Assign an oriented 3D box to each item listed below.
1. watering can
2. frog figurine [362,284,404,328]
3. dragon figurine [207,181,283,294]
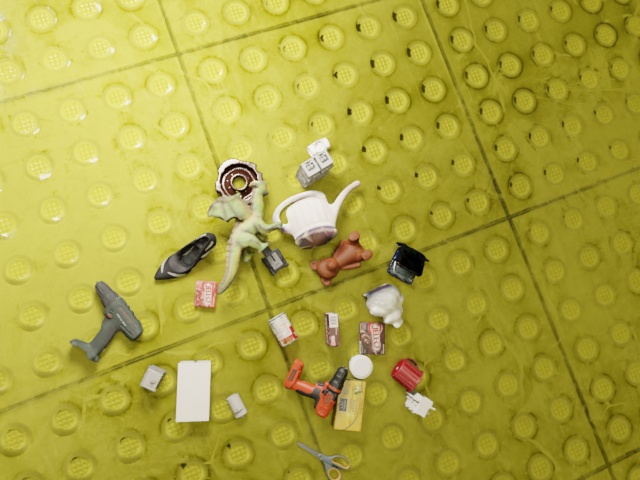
[{"bbox_3d":[0.006,-0.093,1.840,0.348,0.102,0.229,-17,59,-2],"label":"watering can"},{"bbox_3d":[0.242,0.242,1.844,0.138,0.120,0.161,-18,74,-30],"label":"frog figurine"},{"bbox_3d":[-0.285,-0.041,1.754,0.240,0.121,0.417,46,64,-19],"label":"dragon figurine"}]
